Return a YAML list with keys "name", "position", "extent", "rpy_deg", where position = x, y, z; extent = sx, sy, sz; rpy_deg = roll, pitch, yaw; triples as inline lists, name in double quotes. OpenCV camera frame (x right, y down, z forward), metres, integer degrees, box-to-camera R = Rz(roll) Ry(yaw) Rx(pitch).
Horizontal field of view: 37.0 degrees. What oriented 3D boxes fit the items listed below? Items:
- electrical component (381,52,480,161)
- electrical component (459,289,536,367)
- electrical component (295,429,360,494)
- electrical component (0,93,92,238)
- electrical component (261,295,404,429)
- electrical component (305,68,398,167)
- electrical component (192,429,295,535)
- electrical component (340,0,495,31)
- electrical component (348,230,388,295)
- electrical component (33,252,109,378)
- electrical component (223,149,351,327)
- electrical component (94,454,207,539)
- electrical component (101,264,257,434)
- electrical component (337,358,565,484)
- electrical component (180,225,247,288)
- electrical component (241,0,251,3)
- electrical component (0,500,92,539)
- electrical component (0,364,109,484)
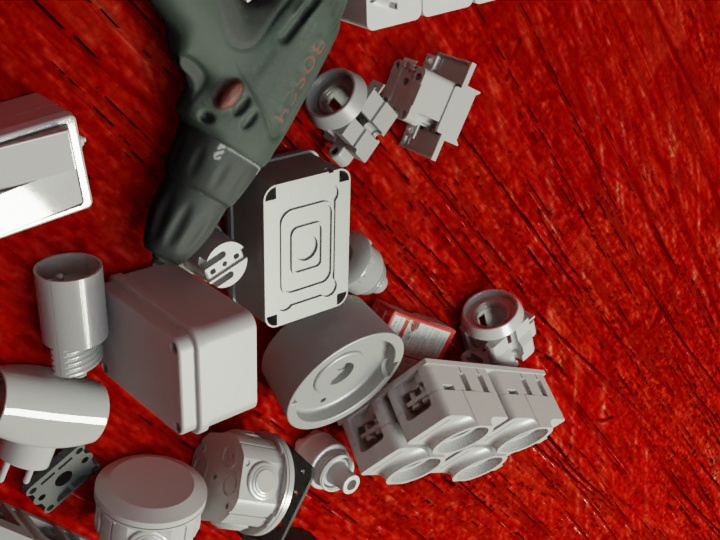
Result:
- name: "electrical component"
  position: [0.051, -0.131, 0.834]
  extent: [0.064, 0.042, 0.081]
  rpy_deg: [16, 100, -41]
- name: "electrical component"
  position: [0.124, 0.055, 0.984]
  extent: [0.078, 0.058, 0.057]
  rpy_deg: [-38, 135, -21]
- name: "electrical component"
  position: [-0.026, 0.165, 0.903]
  extent: [0.043, 0.062, 0.043]
  rpy_deg: [-20, 124, -33]
- name: "electrical component"
  position: [-0.201, -0.061, 0.632]
  extent: [0.096, 0.061, 0.061]
  rpy_deg: [-24, 126, -31]
- name: "electrical component"
  position: [-0.027, 0.067, 0.846]
  extent: [0.108, 0.060, 0.108]
  rpy_deg: [-28, 149, -19]
- name: "electrical component"
  position: [-0.009, -0.116, 0.787]
  extent: [0.066, 0.048, 0.055]
  rpy_deg: [-55, 143, -5]
- name: "electrical component"
  position: [-0.092, 0.163, 0.832]
  extent: [0.051, 0.080, 0.080]
  rpy_deg: [19, 98, -40]
- name: "electrical component"
  position: [0.049, -0.232, 0.765]
  extent: [0.150, 0.062, 0.089]
  rpy_deg: [-22, 124, -32]
- name: "electrical component"
  position: [0.000, 0.000, 0.855]
  extent: [0.048, 0.048, 0.062]
  rpy_deg: [-57, 142, -3]
- name: "electrical component"
  position: [-0.188, 0.034, 0.705]
  extent: [0.043, 0.043, 0.081]
  rpy_deg: [-18, 123, -34]
- name: "electrical component"
  position: [-0.055, -0.025, 0.784]
  extent: [0.078, 0.057, 0.113]
  rpy_deg: [-18, 122, -34]
- name: "electrical component"
  position: [-0.154, 0.175, 0.783]
  extent: [0.080, 0.080, 0.051]
  rpy_deg: [-9, 122, -39]
- name: "electrical component"
  position: [-0.125, 0.050, 0.720]
  extent: [0.057, 0.113, 0.078]
  rpy_deg: [-19, 123, -37]
- name: "electrical component"
  position: [0.086, 0.135, 0.943]
  extent: [0.105, 0.060, 0.186]
  rpy_deg: [-39, 150, 29]
- name: "electrical component"
  position: [-0.106, -0.012, 0.753]
  extent: [0.040, 0.046, 0.040]
  rpy_deg: [-20, 123, -33]
- name: "electrical component"
  position: [-0.060, -0.188, 0.603]
  extent: [0.055, 0.048, 0.066]
  rpy_deg: [-40, 135, -15]
- name: "electrical component"
  position: [-0.238, 0.222, 0.744]
  extent: [0.089, 0.062, 0.150]
  rpy_deg: [-54, 135, -6]
- name: "electrical component"
  position: [-0.218, 0.107, 0.716]
  extent: [0.077, 0.043, 0.079]
  rpy_deg: [16, 101, -45]
